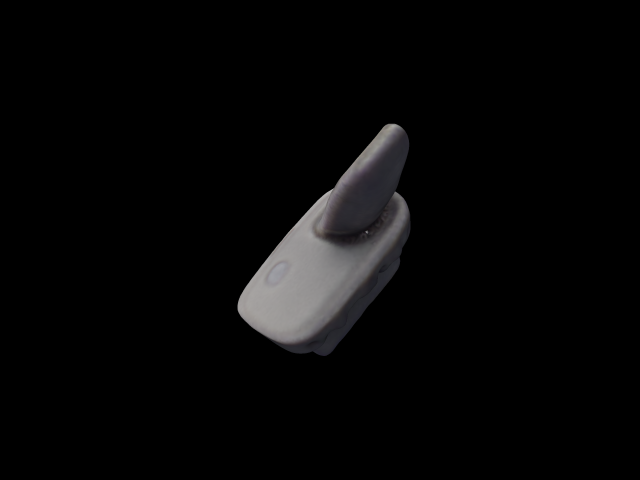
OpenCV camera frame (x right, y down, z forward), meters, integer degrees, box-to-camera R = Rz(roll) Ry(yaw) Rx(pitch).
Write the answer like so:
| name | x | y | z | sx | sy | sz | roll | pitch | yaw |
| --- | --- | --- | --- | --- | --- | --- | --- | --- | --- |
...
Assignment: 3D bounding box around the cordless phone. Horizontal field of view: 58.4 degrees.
| name | x | y | z | sx | sy | sz | roll | pitch | yaw |
| --- | --- | --- | --- | --- | --- | --- | --- | --- | --- |
| cordless phone | 0.004 | 0.001 | 0.400 | 0.094 | 0.185 | 0.148 | 33 | 74 | 11 |
